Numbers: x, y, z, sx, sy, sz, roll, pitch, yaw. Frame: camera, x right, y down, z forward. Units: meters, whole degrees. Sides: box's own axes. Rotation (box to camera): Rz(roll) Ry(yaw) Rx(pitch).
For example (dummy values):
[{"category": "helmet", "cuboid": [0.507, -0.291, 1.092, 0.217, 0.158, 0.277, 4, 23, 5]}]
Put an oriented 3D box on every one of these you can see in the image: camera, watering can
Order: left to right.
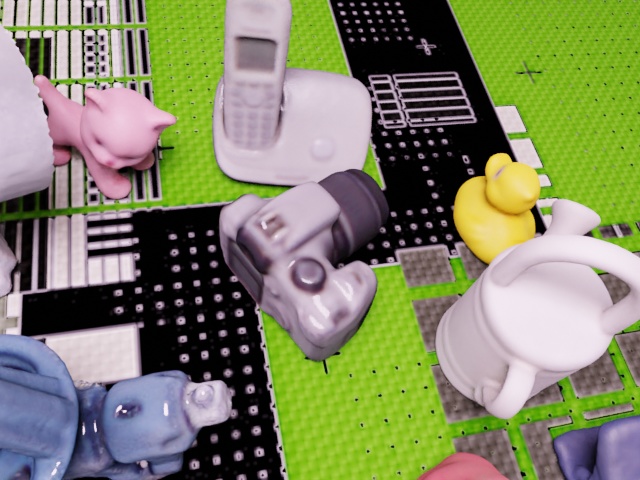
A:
[{"category": "camera", "cuboid": [0.004, 0.002, 0.480, 0.137, 0.101, 0.143, -35, 72, -24]}, {"category": "watering can", "cuboid": [0.164, 0.046, 0.429, 0.101, 0.194, 0.173, 8, 60, -5]}]

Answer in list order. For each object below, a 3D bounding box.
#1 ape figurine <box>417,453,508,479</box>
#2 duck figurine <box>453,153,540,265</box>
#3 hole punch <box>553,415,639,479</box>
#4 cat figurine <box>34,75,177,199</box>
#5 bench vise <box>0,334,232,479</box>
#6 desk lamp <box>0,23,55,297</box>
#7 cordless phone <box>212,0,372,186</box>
[{"category": "ape figurine", "cuboid": [0.108, 0.185, 0.401, 0.077, 0.092, 0.076, 34, 61, 10]}, {"category": "duck figurine", "cuboid": [0.175, -0.032, 0.536, 0.077, 0.086, 0.104, -7, 63, -13]}, {"category": "hole punch", "cuboid": [0.251, 0.183, 0.427, 0.109, 0.091, 0.101, -4, 62, -12]}, {"category": "cat figurine", "cuboid": [-0.188, -0.100, 0.493, 0.127, 0.118, 0.067, 28, 60, 6]}, {"category": "bench vise", "cuboid": [-0.164, 0.092, 0.331, 0.208, 0.220, 0.121, -23, 67, -20]}, {"category": "desk lamp", "cuboid": [-0.278, -0.030, 0.383, 0.204, 0.213, 0.117, -34, 71, -24]}, {"category": "cordless phone", "cuboid": [-0.020, -0.131, 0.500, 0.148, 0.185, 0.094, 0, 61, -9]}]
